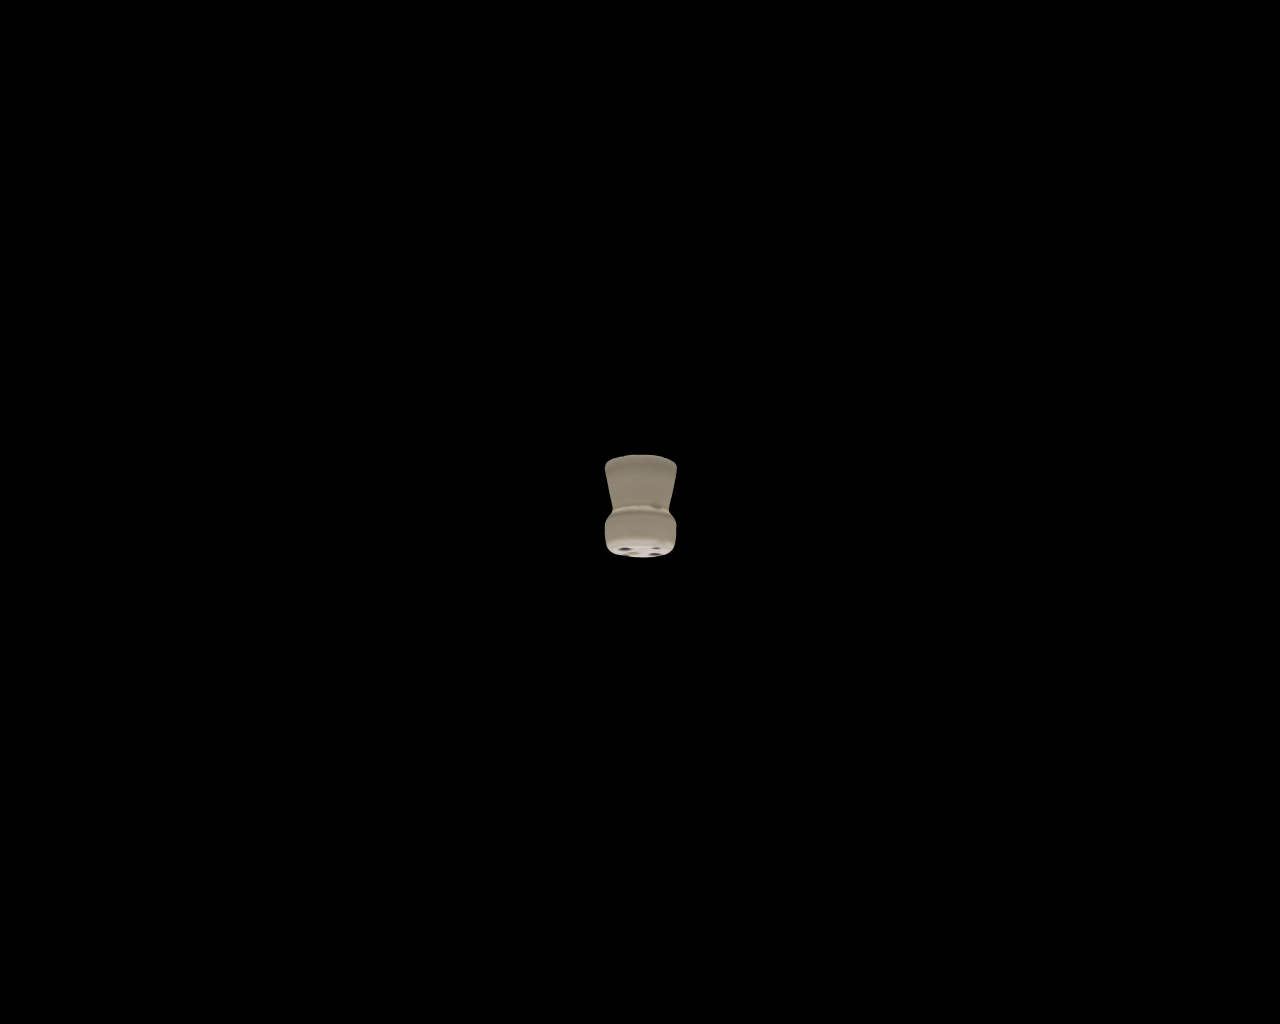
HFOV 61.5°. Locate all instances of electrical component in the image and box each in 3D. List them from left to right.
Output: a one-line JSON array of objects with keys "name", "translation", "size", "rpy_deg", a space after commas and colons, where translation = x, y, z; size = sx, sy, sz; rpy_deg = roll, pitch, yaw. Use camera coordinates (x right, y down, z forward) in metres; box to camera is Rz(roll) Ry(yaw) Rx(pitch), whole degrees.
[{"name": "electrical component", "translation": [0.001, -0.003, 0.650], "size": [0.045, 0.055, 0.045], "rpy_deg": [0, -14, 0]}]
